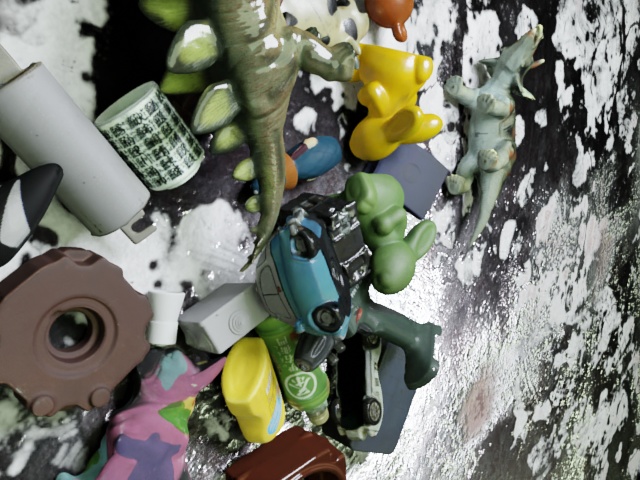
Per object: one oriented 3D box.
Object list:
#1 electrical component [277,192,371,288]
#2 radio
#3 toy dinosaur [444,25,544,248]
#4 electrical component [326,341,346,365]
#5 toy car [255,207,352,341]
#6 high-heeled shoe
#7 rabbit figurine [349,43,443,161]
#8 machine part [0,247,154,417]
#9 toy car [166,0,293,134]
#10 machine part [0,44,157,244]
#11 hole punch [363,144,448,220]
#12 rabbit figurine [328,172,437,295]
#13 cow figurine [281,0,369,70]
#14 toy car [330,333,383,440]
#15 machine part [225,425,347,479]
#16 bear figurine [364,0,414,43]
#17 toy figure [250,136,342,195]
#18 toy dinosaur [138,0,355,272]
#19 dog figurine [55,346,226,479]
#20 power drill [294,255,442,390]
[{"bbox_3d":[-0.002,-0.002,0.750,0.058,0.134,0.114,-33,119,-34],"label":"electrical component"},{"bbox_3d":[0.106,0.246,0.931,0.131,0.073,0.229,31,78,-42],"label":"radio"},{"bbox_3d":[0.336,-0.199,1.044,0.192,0.131,0.404,-11,110,-40],"label":"toy dinosaur"},{"bbox_3d":[0.000,0.144,0.824,0.021,0.094,0.063,-24,150,-39],"label":"electrical component"},{"bbox_3d":[-0.026,0.049,0.653,0.109,0.103,0.161,-75,144,-67],"label":"toy car"},{"bbox_3d":[-0.355,-0.012,0.452,0.249,0.086,0.145,-48,139,-9],"label":"high-heeled shoe"},{"bbox_3d":[0.108,-0.200,0.827,0.122,0.163,0.173,-1,116,-54],"label":"rabbit figurine"},{"bbox_3d":[-0.269,0.098,0.579,0.179,0.056,0.179,-6,100,-42],"label":"machine part"},{"bbox_3d":[-0.110,-0.215,0.633,0.089,0.053,0.202,32,100,-30],"label":"toy car"},{"bbox_3d":[-0.257,-0.087,0.547,0.079,0.079,0.243,-49,127,-25],"label":"machine part"},{"bbox_3d":[0.139,-0.103,0.896,0.115,0.092,0.142,40,74,-35],"label":"hole punch"},{"bbox_3d":[0.092,0.001,0.799,0.159,0.121,0.170,0,68,-43],"label":"rabbit figurine"},{"bbox_3d":[-0.011,-0.294,0.730,0.195,0.086,0.127,-15,109,-36],"label":"cow figurine"},{"bbox_3d":[0.060,0.211,0.852,0.056,0.074,0.201,24,61,-50],"label":"toy car"},{"bbox_3d":[-0.053,0.395,0.786,0.201,0.087,0.200,-21,117,-40],"label":"machine part"},{"bbox_3d":[0.089,-0.390,0.777,0.195,0.132,0.120,23,54,-36],"label":"bear figurine"},{"bbox_3d":[-0.038,-0.101,0.756,0.154,0.058,0.064,-28,110,-30],"label":"toy figure"},{"bbox_3d":[-0.073,-0.198,0.568,0.198,0.105,0.470,-19,110,-22],"label":"toy dinosaur"},{"bbox_3d":[-0.182,0.237,0.636,0.191,0.108,0.219,47,58,-8],"label":"dog figurine"},{"bbox_3d":[0.073,0.137,0.784,0.207,0.086,0.232,29,43,-9],"label":"power drill"}]
